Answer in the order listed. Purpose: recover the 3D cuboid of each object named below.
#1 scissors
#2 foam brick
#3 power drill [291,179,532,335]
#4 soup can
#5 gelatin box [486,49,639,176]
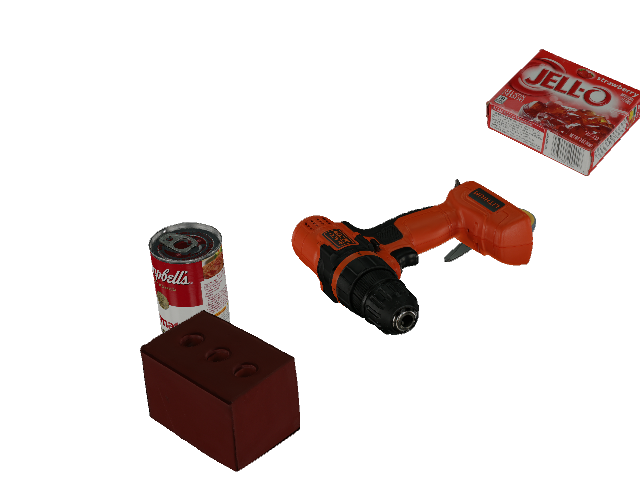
[{"bbox_3d":[0.168,-0.018,1.195,0.201,0.016,0.096,-13,39,-45],"label":"scissors"},{"bbox_3d":[-0.057,0.085,0.613,0.078,0.051,0.052,23,38,35],"label":"foam brick"},{"bbox_3d":[0.089,0.011,0.934,0.187,0.057,0.185,-15,30,-22],"label":"power drill"},{"bbox_3d":[-0.123,0.043,1.010,0.068,0.102,0.068,-2,32,1],"label":"soup can"},{"bbox_3d":[0.177,-0.095,0.776,0.089,0.030,0.073,31,60,27],"label":"gelatin box"}]
